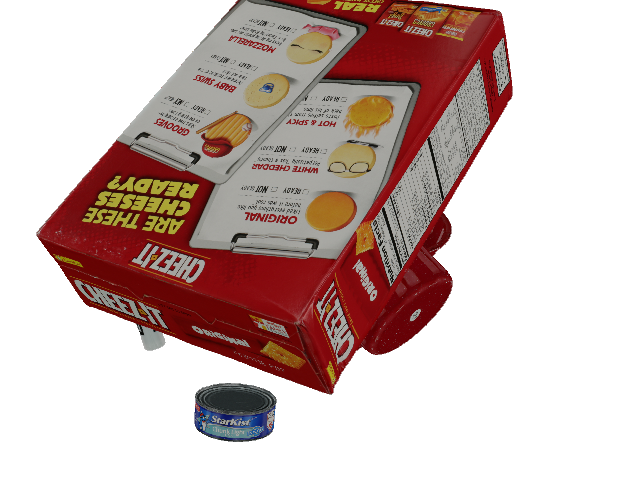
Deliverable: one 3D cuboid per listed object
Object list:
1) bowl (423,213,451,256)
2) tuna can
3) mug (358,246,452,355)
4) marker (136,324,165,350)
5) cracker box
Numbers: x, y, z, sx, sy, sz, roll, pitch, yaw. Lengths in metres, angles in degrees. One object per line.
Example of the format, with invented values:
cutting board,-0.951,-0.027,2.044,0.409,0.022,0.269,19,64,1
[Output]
bowl,0.049,0.001,1.079,0.162,0.055,0.162,4,28,-2
tuna can,-0.090,0.181,1.124,0.086,0.034,0.086,5,12,-1
mug,0.032,0.037,0.775,0.081,0.117,0.093,47,3,23
marker,-0.158,0.036,0.902,0.020,0.121,0.020,-14,18,4
cracker box,-0.016,-0.041,0.566,0.164,0.213,0.072,16,-33,31
